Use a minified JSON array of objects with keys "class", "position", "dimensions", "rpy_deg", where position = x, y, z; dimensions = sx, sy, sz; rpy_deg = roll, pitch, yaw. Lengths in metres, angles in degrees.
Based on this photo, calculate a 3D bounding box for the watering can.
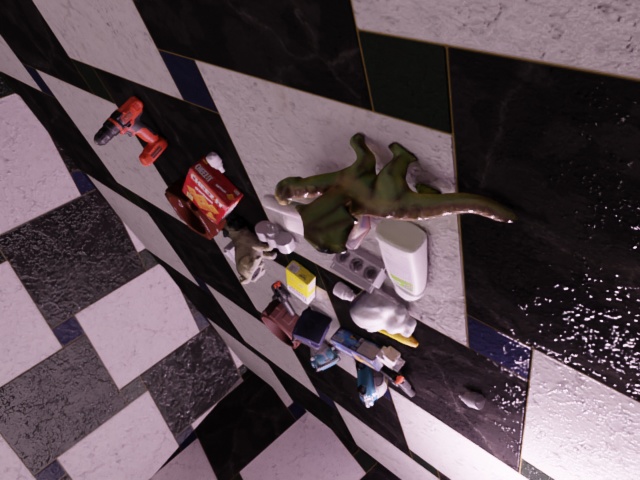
[{"class":"watering can","position":[0.003,-0.056,1.108],"dimensions":[0.225,0.104,0.348],"rpy_deg":[17,-176,11]}]

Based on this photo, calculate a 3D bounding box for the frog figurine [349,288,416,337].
[{"class":"frog figurine","position":[0.155,0.193,1.298],"dimensions":[0.161,0.124,0.134],"rpy_deg":[50,139,16]}]

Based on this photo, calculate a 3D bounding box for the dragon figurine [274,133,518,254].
[{"class":"dragon figurine","position":[0.080,-0.050,0.847],"dimensions":[0.414,0.246,0.119],"rpy_deg":[26,146,40]}]
